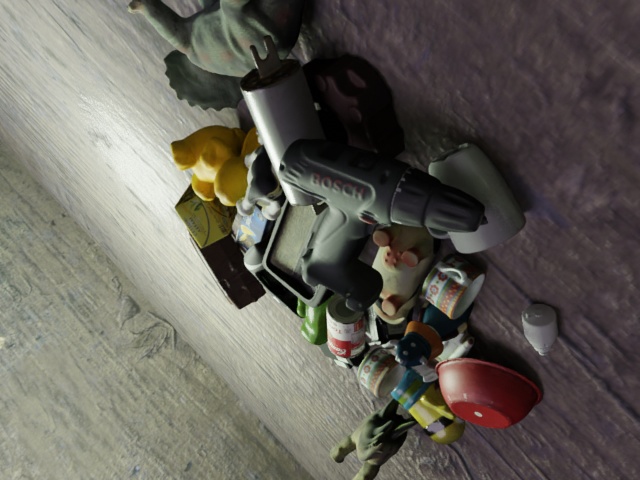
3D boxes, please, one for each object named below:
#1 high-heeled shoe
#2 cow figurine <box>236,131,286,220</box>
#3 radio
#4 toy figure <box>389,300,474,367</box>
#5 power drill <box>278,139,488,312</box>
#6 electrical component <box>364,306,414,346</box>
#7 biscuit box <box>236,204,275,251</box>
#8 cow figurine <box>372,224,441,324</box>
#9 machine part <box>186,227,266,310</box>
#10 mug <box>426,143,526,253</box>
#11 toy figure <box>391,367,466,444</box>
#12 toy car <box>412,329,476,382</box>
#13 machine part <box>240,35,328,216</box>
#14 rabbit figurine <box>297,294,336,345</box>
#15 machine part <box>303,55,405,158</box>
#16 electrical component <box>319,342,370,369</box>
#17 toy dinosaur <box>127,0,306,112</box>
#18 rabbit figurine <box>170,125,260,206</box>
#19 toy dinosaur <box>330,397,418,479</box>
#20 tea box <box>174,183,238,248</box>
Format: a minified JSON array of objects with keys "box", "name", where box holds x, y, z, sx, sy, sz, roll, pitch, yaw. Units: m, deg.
[{"box":[-0.081,0.088,1.105,0.145,0.086,0.248,59,-179,15],"name":"high-heeled shoe"},{"box":[-0.069,-0.119,0.779,0.068,0.167,0.098,14,155,-15],"name":"cow figurine"},{"box":[-0.002,-0.003,0.855,0.131,0.073,0.229,42,138,16],"name":"radio"},{"box":[0.159,0.128,0.756,0.064,0.154,0.057,9,131,50],"name":"toy figure"},{"box":[0.054,-0.008,0.619,0.232,0.086,0.207,27,144,15],"name":"power drill"},{"box":[0.112,0.110,0.876,0.048,0.075,0.119,148,120,-65],"name":"electrical component"},{"box":[-0.117,-0.037,1.059,0.059,0.063,0.202,43,154,7],"name":"biscuit box"},{"box":[0.118,0.046,0.771,0.086,0.127,0.194,35,137,26],"name":"cow figurine"},{"box":[-0.214,0.050,1.223,0.201,0.087,0.201,55,170,19],"name":"machine part"},{"box":[0.160,-0.049,0.602,0.110,0.081,0.107,-14,107,48],"name":"mug"},{"box":[0.194,0.300,1.010,0.180,0.082,0.089,37,121,18],"name":"toy figure"},{"box":[0.192,0.179,0.885,0.073,0.056,0.201,42,154,14],"name":"toy car"},{"box":[-0.034,-0.129,0.664,0.079,0.079,0.242,23,145,42],"name":"machine part"},{"box":[-0.015,0.091,1.026,0.170,0.121,0.158,43,154,47],"name":"rabbit figurine"},{"box":[0.026,-0.150,0.696,0.179,0.056,0.179,37,153,23],"name":"machine part"},{"box":[0.041,0.216,1.166,0.115,0.058,0.134,4,130,58],"name":"electrical component"},{"box":[-0.098,-0.269,0.670,0.405,0.131,0.192,5,143,49],"name":"toy dinosaur"},{"box":[-0.145,-0.116,0.892,0.173,0.162,0.121,52,163,50],"name":"rabbit figurine"},{"box":[0.119,0.399,1.091,0.105,0.198,0.471,42,-175,13],"name":"toy dinosaur"},{"box":[-0.218,-0.069,1.064,0.098,0.068,0.170,60,-167,-20],"name":"tea box"}]
